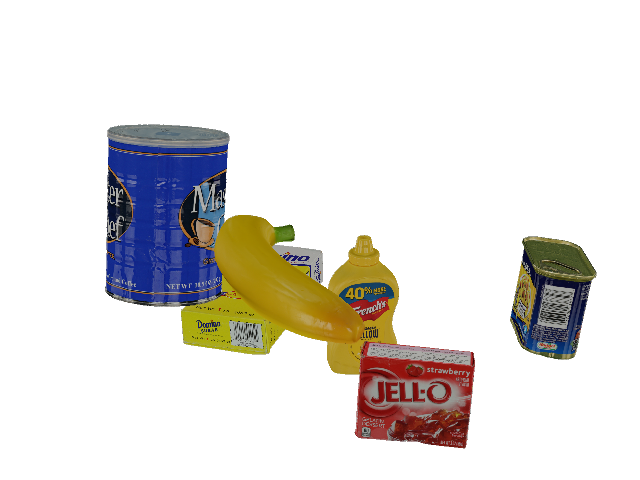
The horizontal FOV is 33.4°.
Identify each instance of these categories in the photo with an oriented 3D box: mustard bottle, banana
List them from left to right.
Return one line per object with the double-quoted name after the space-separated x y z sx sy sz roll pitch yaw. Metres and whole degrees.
-0.030 0.017 0.685 0.069 0.037 0.198 -4 21 -13 "banana"
0.058 0.085 1.439 0.096 0.192 0.058 -4 21 -9 "mustard bottle"

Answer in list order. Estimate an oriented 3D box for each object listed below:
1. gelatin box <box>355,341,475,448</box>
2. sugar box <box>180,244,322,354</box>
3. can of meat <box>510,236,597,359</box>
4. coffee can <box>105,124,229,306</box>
0.074 0.121 0.838 0.089 0.073 0.030 5 20 6 "gelatin box"
-0.067 0.056 1.120 0.093 0.048 0.176 6 27 17 "sugar box"
0.214 0.053 0.995 0.057 0.084 0.102 8 18 -1 "can of meat"
-0.132 -0.024 0.916 0.103 0.140 0.103 3 12 -1 "coffee can"
